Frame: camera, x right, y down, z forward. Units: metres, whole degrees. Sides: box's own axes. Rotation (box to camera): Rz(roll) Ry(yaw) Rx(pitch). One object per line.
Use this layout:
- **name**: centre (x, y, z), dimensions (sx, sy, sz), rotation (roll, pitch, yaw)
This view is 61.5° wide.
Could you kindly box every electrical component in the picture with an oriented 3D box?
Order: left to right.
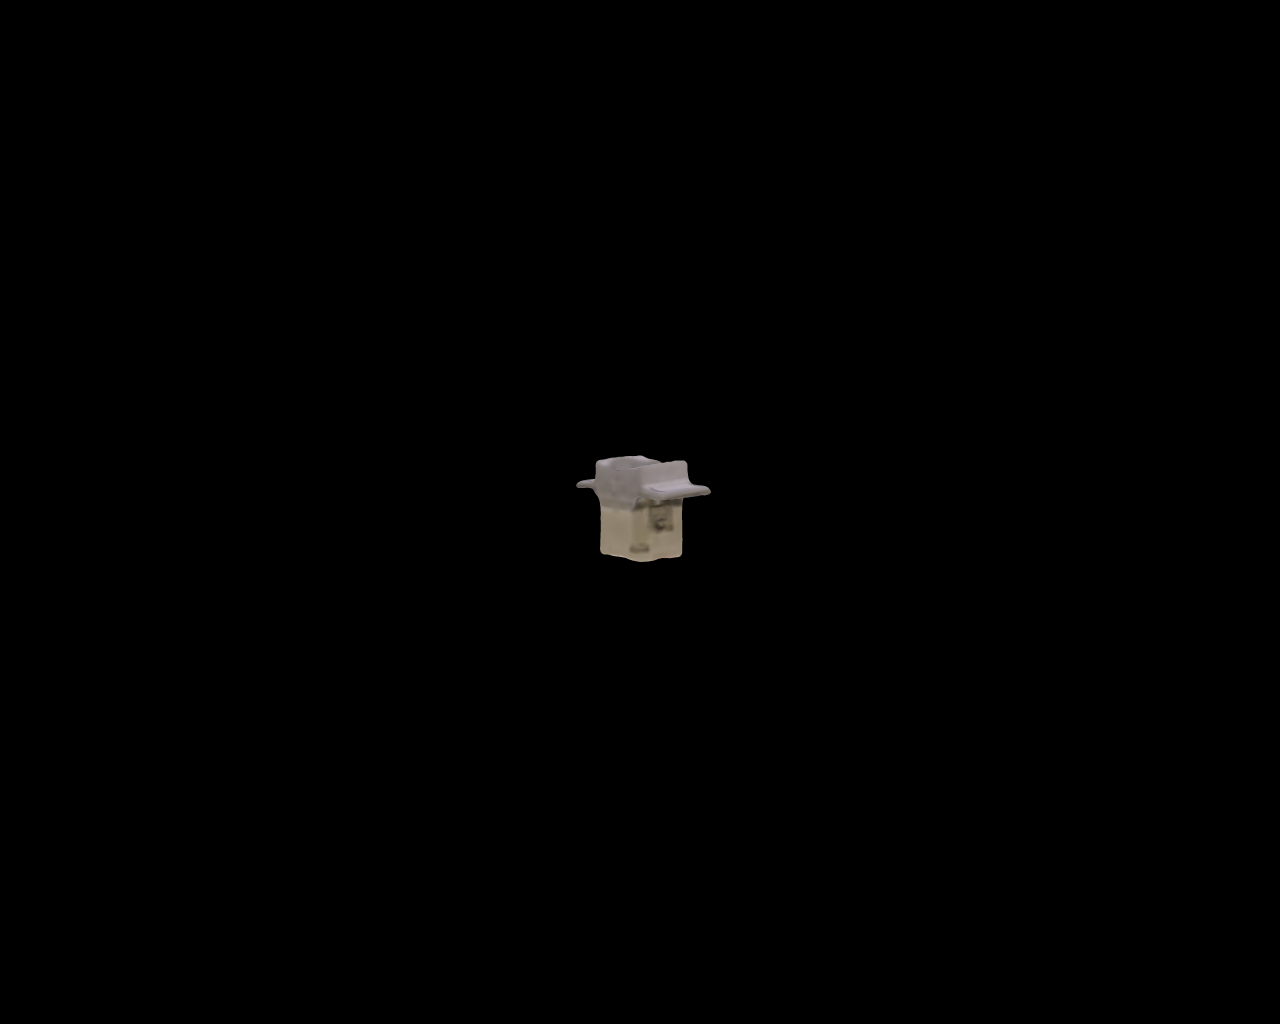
- **electrical component**: centre (0.001, -0.003, 0.650), dimensions (0.042, 0.063, 0.081), rotation (-7, 12, -39)
